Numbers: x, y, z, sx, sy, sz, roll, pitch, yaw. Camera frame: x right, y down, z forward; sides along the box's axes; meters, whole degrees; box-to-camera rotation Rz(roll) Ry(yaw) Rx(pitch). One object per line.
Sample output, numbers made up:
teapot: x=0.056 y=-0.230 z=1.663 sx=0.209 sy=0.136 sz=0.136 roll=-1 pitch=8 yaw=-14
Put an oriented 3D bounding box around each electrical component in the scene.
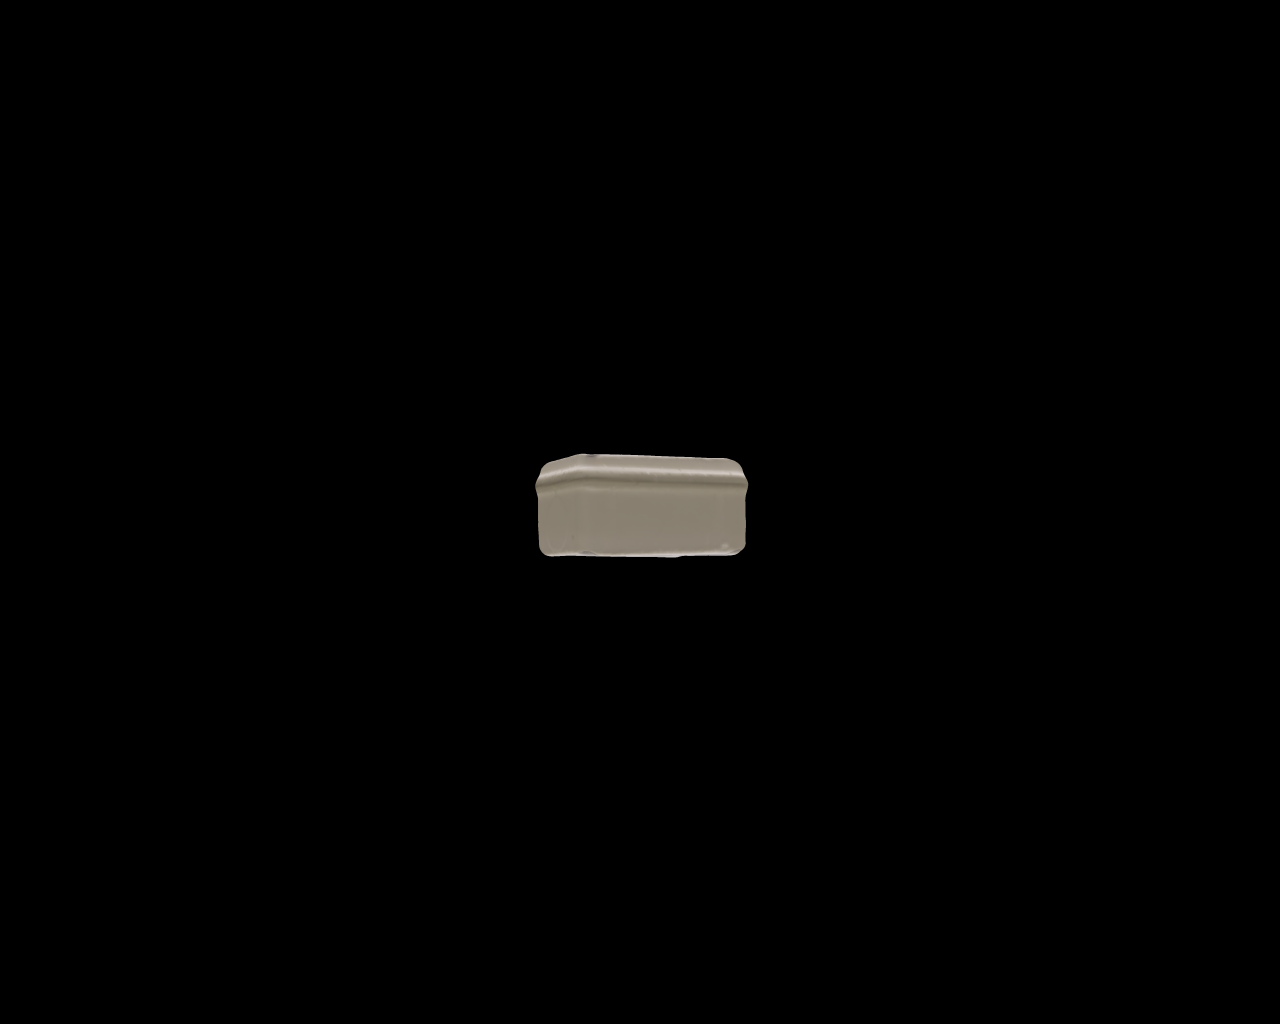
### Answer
electrical component: x=0.001 y=-0.003 z=0.650 sx=0.113 sy=0.057 sz=0.078 roll=2 pitch=-3 yaw=-27
